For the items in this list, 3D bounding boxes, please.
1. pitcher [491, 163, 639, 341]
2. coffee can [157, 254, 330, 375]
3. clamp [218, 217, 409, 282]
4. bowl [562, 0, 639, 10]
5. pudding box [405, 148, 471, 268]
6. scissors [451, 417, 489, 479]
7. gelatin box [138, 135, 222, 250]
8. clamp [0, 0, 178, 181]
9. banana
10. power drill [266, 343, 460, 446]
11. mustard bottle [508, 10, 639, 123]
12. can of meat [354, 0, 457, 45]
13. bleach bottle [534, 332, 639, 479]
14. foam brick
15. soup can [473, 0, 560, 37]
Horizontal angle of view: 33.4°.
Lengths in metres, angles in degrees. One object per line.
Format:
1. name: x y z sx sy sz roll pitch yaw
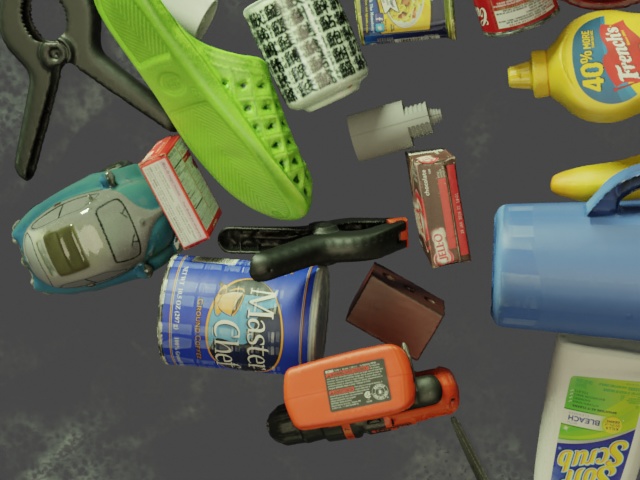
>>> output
1. pitcher: 0.270 0.016 0.906 0.243 0.145 0.149 2 78 9
2. coffee can: -0.067 0.069 0.970 0.140 0.102 0.103 5 101 6
3. clamp: -0.006 0.001 0.957 0.171 0.120 0.039 -7 111 -27
4. bowl: 0.243 -0.275 0.891 0.162 0.055 0.162 1 101 7
5. pudding box: 0.101 -0.031 0.924 0.039 0.113 0.090 -9 100 4
6. scissors: 0.179 0.262 0.992 0.016 0.096 0.202 -24 101 -25
7. gelatin box: -0.126 -0.045 0.964 0.030 0.073 0.089 -24 106 12
8. clamp: -0.244 -0.163 0.980 0.165 0.036 0.210 -24 101 10
9. banana: 0.301 -0.079 0.933 0.198 0.037 0.070 -35 65 9
10. power drill: 0.025 0.141 0.934 0.184 0.187 0.057 -15 75 8
11. mustard bottle: 0.257 -0.149 0.905 0.192 0.058 0.096 -5 78 13
12. can of meat: 0.073 -0.220 0.921 0.084 0.057 0.102 -4 100 9
13. bleach bottle: 0.250 0.211 0.980 0.102 0.068 0.251 7 103 10
14. foam brick: 0.070 0.065 0.978 0.078 0.053 0.051 30 102 0
15. soup can: 0.154 -0.230 0.891 0.068 0.068 0.102 -18 114 10
